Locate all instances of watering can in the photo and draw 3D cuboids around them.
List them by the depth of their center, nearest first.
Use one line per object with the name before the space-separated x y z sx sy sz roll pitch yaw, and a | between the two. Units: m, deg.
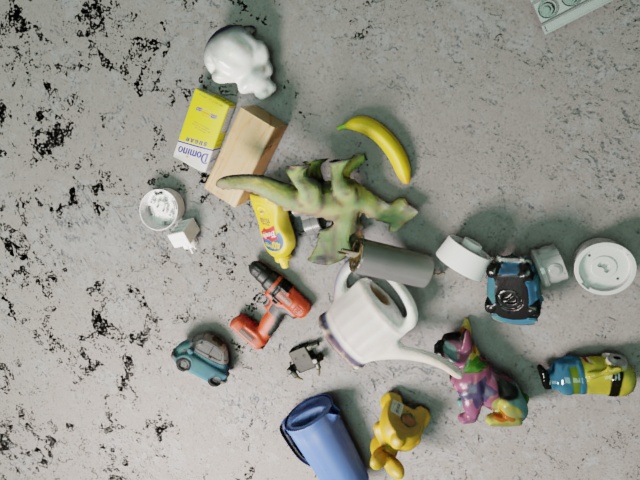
watering can | 0.136 0.209 1.150 0.221 0.104 0.352 -44 70 21

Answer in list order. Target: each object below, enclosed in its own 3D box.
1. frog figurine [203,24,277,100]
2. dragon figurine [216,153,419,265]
frog figurine | -0.168 -0.371 1.101 0.137 0.122 0.160 -25 85 2
dragon figurine | 0.003 -0.055 1.100 0.410 0.123 0.240 -10 105 -1
